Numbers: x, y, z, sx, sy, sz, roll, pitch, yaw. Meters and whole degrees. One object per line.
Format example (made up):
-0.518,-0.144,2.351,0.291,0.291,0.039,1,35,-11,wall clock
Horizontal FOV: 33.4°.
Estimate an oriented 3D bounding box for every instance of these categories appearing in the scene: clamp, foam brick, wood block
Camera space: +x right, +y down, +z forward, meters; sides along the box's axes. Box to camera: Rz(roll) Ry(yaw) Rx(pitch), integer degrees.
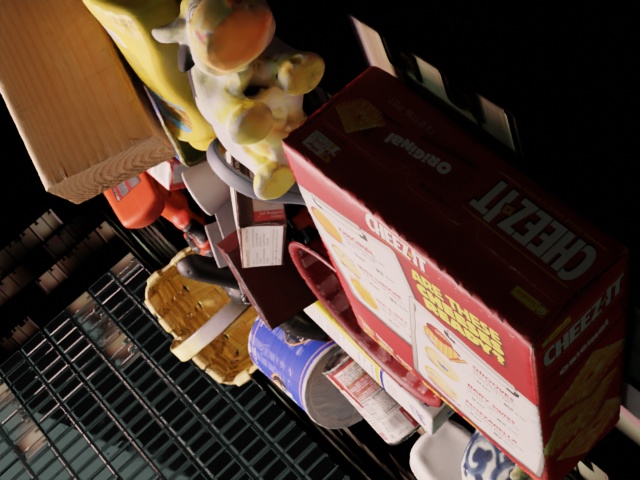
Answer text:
-0.006,0.001,0.895,0.120,0.039,0.171,43,166,26,clamp
-0.043,0.025,0.880,0.078,0.051,0.053,60,173,-15,foam brick
-0.053,0.026,1.074,0.209,0.036,0.164,37,-147,-27,clamp
-0.198,-0.143,0.812,0.090,0.091,0.206,56,-172,-84,wood block

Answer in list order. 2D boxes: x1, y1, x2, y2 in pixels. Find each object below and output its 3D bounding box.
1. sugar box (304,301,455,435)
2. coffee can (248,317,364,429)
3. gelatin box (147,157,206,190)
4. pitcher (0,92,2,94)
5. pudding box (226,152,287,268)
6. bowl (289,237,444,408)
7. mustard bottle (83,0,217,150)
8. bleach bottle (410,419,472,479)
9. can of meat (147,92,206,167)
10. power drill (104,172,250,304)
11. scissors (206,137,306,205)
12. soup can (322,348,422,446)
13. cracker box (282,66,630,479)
0.055,0.100,0.989,0.176,0.048,0.093,41,170,16,sugar box
-0.005,0.133,1.186,0.102,0.102,0.140,54,168,-33,coffee can
-0.126,-0.080,0.980,0.089,0.073,0.030,38,130,46,gelatin box
-0.263,-0.193,1.017,0.145,0.149,0.243,29,169,12,pitcher
-0.047,-0.036,0.795,0.113,0.039,0.090,93,169,-75,pudding box
0.050,0.045,0.781,0.162,0.055,0.162,46,169,11,bowl
-0.106,-0.126,0.773,0.096,0.058,0.191,42,168,36,mustard bottle
0.144,0.255,1.156,0.102,0.068,0.251,45,171,14,bleach bottle
-0.131,-0.119,0.904,0.084,0.057,0.102,42,168,21,can of meat
-0.154,-0.018,1.188,0.185,0.057,0.187,53,-170,36,power drill
0.003,-0.018,0.702,0.202,0.096,0.016,47,130,14,scissors
0.061,0.148,1.077,0.102,0.068,0.068,48,170,-4,soup can
0.079,0.028,0.567,0.164,0.072,0.213,40,166,29,cracker box
